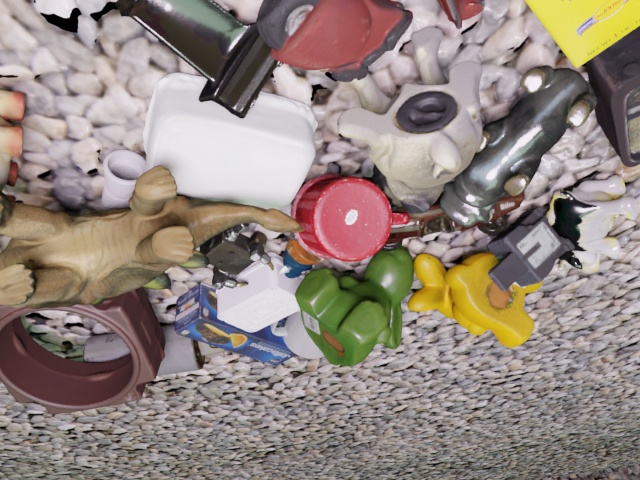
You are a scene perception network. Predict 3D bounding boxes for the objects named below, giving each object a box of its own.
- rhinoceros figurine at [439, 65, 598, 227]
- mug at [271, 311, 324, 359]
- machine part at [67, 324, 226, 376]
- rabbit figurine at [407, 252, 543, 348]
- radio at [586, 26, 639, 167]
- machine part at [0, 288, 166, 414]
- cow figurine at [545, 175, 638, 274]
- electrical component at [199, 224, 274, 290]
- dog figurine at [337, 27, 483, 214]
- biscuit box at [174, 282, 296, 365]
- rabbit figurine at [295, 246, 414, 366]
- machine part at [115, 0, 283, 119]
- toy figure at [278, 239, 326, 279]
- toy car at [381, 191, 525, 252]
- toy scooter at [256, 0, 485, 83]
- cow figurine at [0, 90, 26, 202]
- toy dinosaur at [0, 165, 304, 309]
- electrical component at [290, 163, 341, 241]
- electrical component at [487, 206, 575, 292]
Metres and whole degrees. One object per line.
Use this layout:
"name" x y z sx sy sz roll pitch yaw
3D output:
"rhinoceros figurine" 0.193 -0.092 0.553 0.073 0.112 0.190 40 118 7
"mug" -0.014 0.113 0.806 0.109 0.081 0.107 10 128 -20
"machine part" -0.270 0.174 0.834 0.243 0.079 0.079 -7 143 1
"rabbit figurine" 0.207 0.083 0.767 0.162 0.122 0.173 9 170 -5
"radio" 0.377 -0.173 0.495 0.230 0.073 0.131 -27 140 22
"machine part" -0.323 0.131 0.710 0.202 0.087 0.200 -9 123 3
"cow figurine" 0.343 -0.008 0.713 0.098 0.068 0.167 -6 140 6
"electrical component" -0.108 0.022 0.688 0.102 0.045 0.078 -30 139 27
"dog figurine" 0.098 -0.070 0.506 0.121 0.172 0.190 -12 138 13
"biscuit box" -0.120 0.134 0.821 0.063 0.059 0.202 -33 137 30
"rabbit figurine" 0.072 0.087 0.717 0.170 0.121 0.158 -42 139 -27
"machine part" -0.096 -0.163 0.435 0.138 0.039 0.084 35 100 -36
"toy figure" 0.000 -0.001 0.669 0.064 0.058 0.154 25 138 -28
"toy car" 0.153 -0.031 0.663 0.202 0.053 0.089 -8 141 1
"toy scooter" 0.048 -0.186 0.413 0.135 0.075 0.184 29 127 -31
"cow figurine" -0.352 -0.063 0.498 0.127 0.085 0.195 9 143 -31
"toy dinosaur" -0.248 0.021 0.536 0.472 0.105 0.198 -8 167 2
"electrical component" -0.004 -0.042 0.608 0.063 0.094 0.021 12 -176 27
"electrical component" 0.253 0.021 0.676 0.119 0.075 0.048 -42 178 -16
